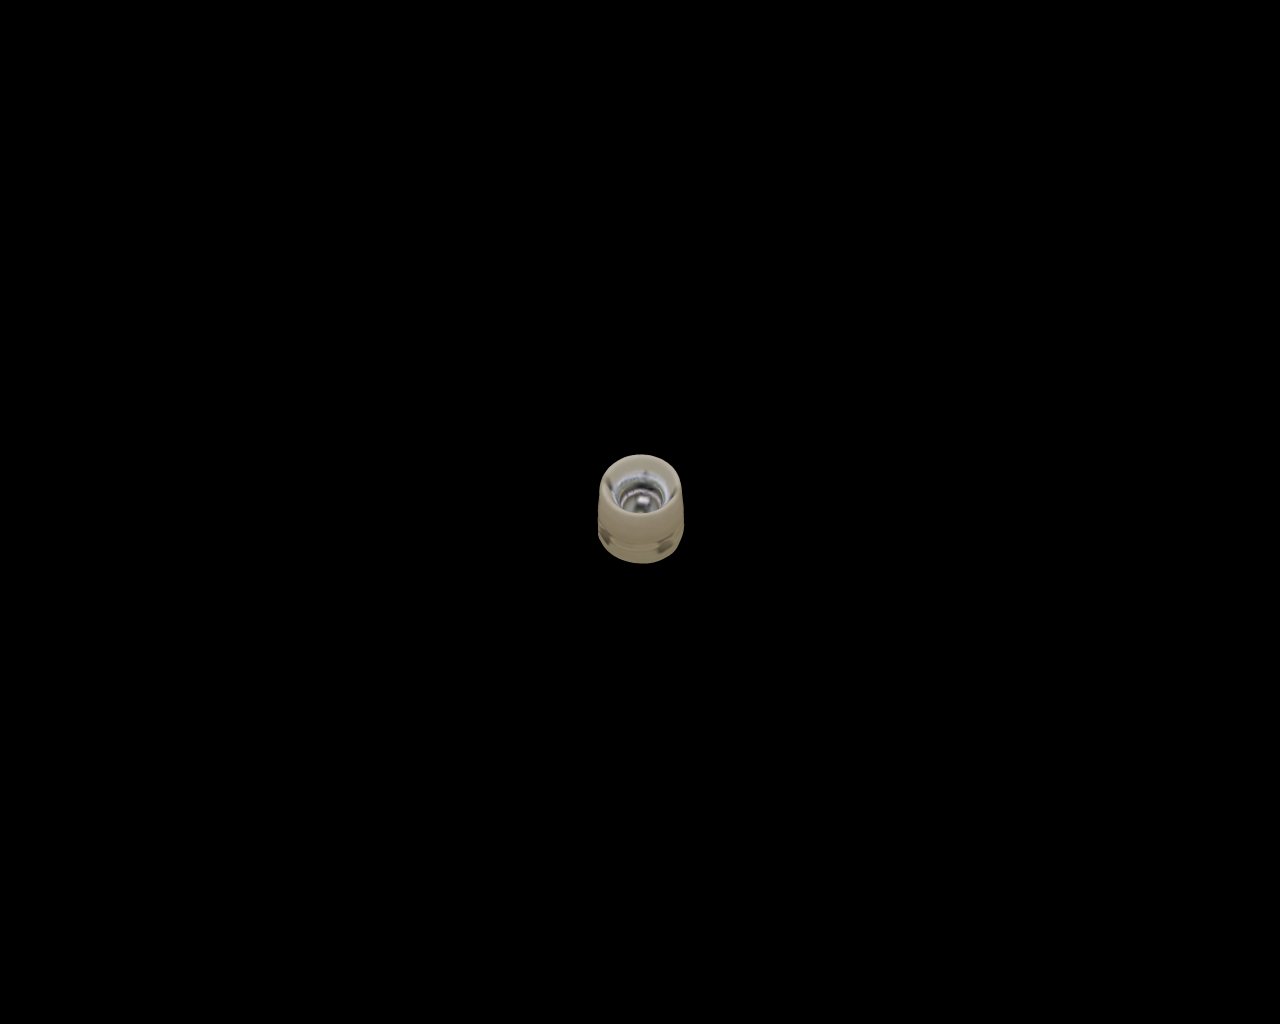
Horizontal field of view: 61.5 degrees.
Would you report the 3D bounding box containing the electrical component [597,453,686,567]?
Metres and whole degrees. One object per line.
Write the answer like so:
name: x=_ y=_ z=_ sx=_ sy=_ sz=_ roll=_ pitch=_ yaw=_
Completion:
electrical component: x=0.001 y=-0.003 z=0.650 sx=0.055 sy=0.055 sz=0.047 roll=0 pitch=-37 yaw=0
